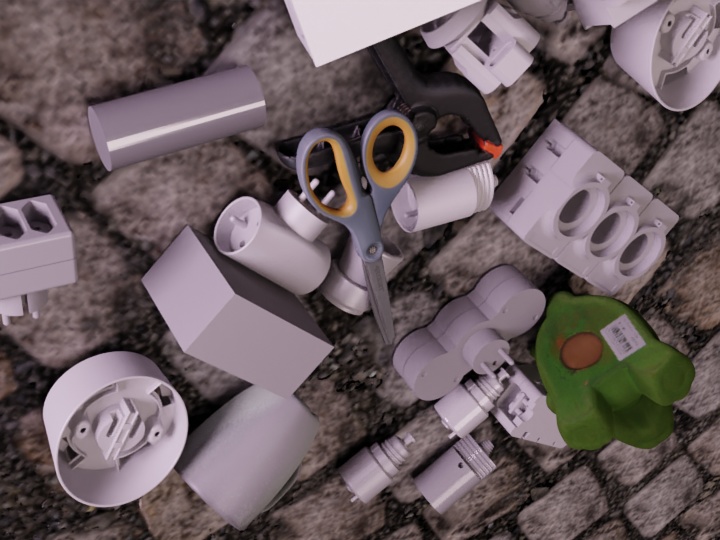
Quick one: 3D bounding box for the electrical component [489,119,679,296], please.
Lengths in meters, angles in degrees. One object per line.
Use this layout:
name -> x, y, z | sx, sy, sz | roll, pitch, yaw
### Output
electrical component -> 0.190, -0.046, 0.892 | 0.150, 0.061, 0.089 | 26, 107, -45

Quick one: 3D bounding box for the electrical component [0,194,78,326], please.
electrical component -> -0.212, 0.002, 0.664 | 0.066, 0.047, 0.076 | -14, 131, -25

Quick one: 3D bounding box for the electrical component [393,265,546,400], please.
electrical component -> 0.102, 0.063, 0.912 | 0.138, 0.073, 0.052 | -38, 137, -3

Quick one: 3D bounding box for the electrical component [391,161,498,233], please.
electrical component -> 0.068, -0.059, 0.811 | 0.081, 0.043, 0.043 | -16, 132, -24

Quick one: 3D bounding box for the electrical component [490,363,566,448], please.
electrical component -> 0.166, 0.127, 1.022 | 0.089, 0.055, 0.050 | 20, 111, -43

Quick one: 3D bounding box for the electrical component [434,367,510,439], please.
electrical component -> 0.104, 0.119, 0.984 | 0.078, 0.040, 0.040 | -41, 137, 1

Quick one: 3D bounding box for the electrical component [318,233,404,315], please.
electrical component -> 0.000, 0.000, 0.811 | 0.045, 0.045, 0.055 | 17, 114, -42

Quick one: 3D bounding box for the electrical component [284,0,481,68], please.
electrical component -> 0.023, -0.195, 0.630 | 0.150, 0.061, 0.089 | -23, 121, -2

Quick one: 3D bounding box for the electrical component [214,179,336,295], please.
electrical component -> -0.049, -0.030, 0.753 | 0.079, 0.044, 0.077 | -49, 136, 9

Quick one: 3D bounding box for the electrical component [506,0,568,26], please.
electrical component -> 0.120, -0.194, 0.739 | 0.040, 0.040, 0.078 | -48, 136, 9

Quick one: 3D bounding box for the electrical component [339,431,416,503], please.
electrical component -> 0.017, 0.175, 0.969 | 0.078, 0.040, 0.040 | -39, 137, -1

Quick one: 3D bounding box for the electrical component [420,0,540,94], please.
electrical component -> 0.078, -0.159, 0.718 | 0.057, 0.078, 0.058 | 37, 105, -24

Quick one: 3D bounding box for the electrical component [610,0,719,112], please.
electrical component -> 0.242, -0.179, 0.818 | 0.099, 0.064, 0.099 | -19, 133, -21

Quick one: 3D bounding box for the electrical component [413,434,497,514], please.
electrical component -> 0.096, 0.192, 1.036 | 0.081, 0.043, 0.043 | -40, 137, 0

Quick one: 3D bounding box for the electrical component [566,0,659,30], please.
electrical component -> 0.202, -0.226, 0.747 | 0.121, 0.079, 0.063 | -33, 108, -8

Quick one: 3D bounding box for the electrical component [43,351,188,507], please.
electrical component -> -0.174, 0.110, 0.766 | 0.099, 0.064, 0.099 | -19, 133, -21
